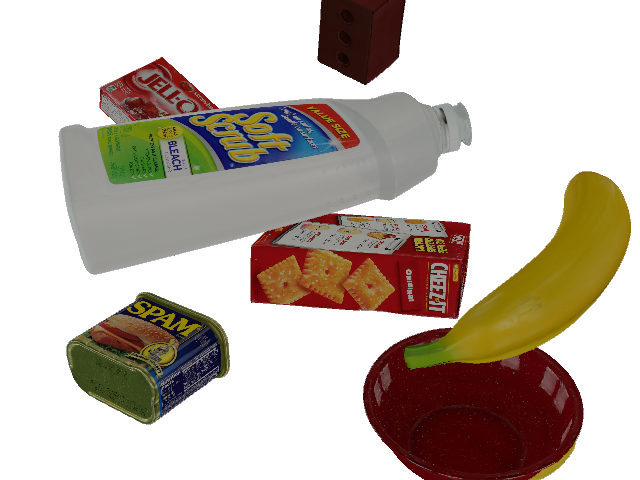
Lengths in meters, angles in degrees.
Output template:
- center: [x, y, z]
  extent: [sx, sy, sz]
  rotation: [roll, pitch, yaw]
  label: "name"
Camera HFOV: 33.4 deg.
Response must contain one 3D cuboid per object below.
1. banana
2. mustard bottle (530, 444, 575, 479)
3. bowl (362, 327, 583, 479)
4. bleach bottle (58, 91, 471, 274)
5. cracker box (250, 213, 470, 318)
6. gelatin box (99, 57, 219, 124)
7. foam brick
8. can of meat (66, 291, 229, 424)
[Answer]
- center: [0.122, 0.010, 0.559]
  extent: [0.070, 0.037, 0.197]
  rotation: [13, 36, 37]
  label: "banana"
- center: [0.139, 0.168, 1.017]
  extent: [0.192, 0.058, 0.096]
  rotation: [15, 22, 41]
  label: "mustard bottle"
- center: [0.112, 0.136, 0.802]
  extent: [0.162, 0.055, 0.162]
  rotation: [0, 36, 0]
  label: "bowl"
- center: [-0.031, -0.051, 0.670]
  extent: [0.250, 0.068, 0.102]
  rotation: [-13, 40, -7]
  label: "bleach bottle"
- center: [0.047, 0.024, 1.135]
  extent: [0.214, 0.072, 0.164]
  rotation: [5, 15, 10]
  label: "cracker box"
- center: [-0.141, -0.116, 0.950]
  extent: [0.073, 0.089, 0.030]
  rotation: [-34, -21, -34]
  label: "gelatin box"
- center: [0.034, -0.178, 0.878]
  extent: [0.053, 0.078, 0.051]
  rotation: [30, 54, 21]
  label: "foam brick"
- center: [-0.138, 0.093, 0.848]
  extent: [0.102, 0.057, 0.083]
  rotation: [19, 34, 32]
  label: "can of meat"
